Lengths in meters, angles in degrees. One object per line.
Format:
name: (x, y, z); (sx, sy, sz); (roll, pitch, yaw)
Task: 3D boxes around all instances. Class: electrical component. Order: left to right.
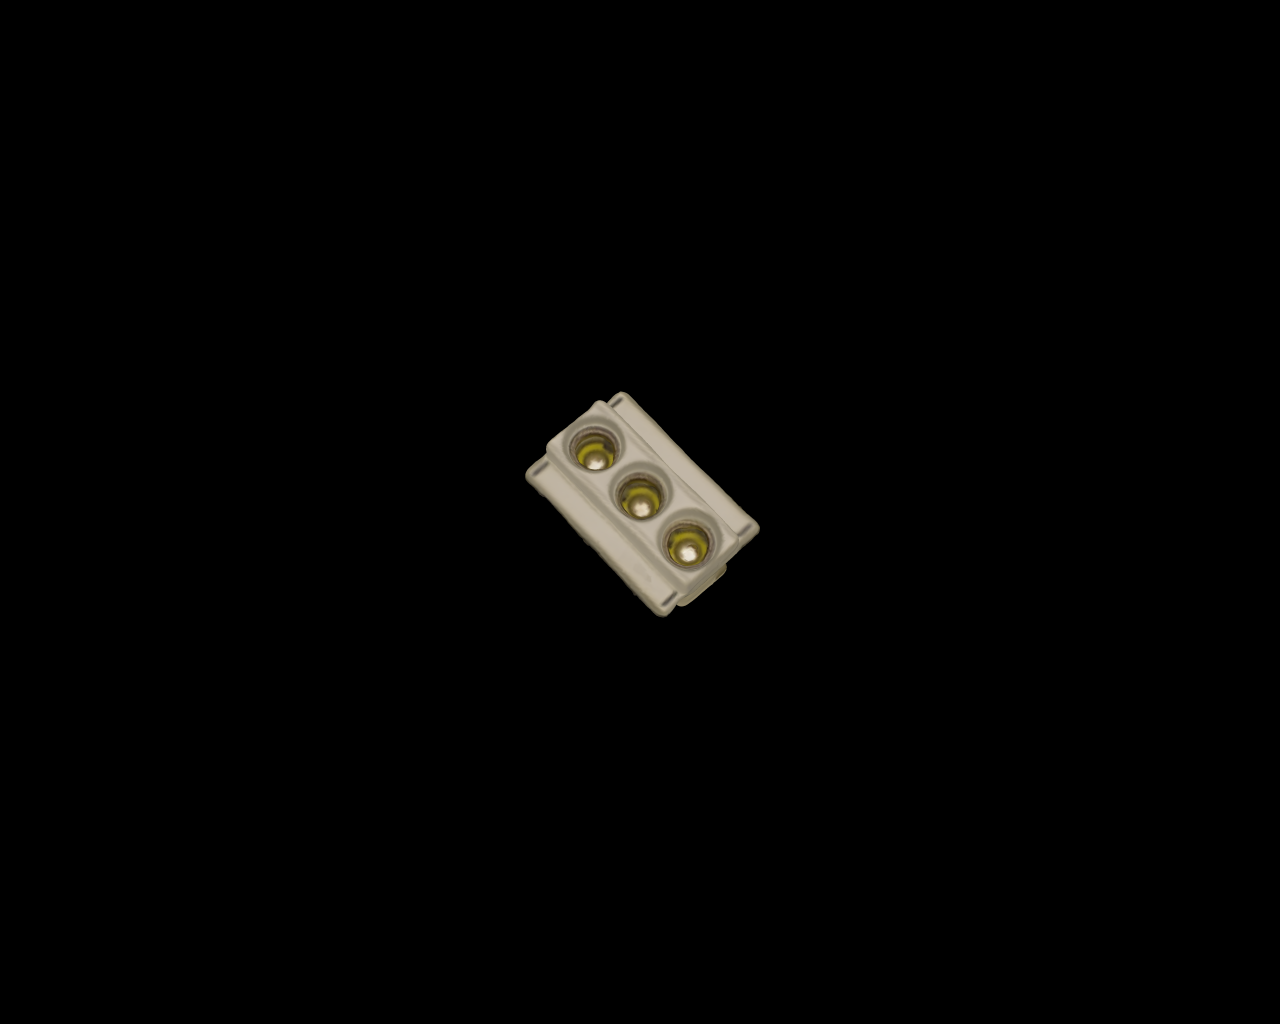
electrical component: (0.001, -0.003, 0.650); (0.079, 0.121, 0.063); (-41, -15, -14)
